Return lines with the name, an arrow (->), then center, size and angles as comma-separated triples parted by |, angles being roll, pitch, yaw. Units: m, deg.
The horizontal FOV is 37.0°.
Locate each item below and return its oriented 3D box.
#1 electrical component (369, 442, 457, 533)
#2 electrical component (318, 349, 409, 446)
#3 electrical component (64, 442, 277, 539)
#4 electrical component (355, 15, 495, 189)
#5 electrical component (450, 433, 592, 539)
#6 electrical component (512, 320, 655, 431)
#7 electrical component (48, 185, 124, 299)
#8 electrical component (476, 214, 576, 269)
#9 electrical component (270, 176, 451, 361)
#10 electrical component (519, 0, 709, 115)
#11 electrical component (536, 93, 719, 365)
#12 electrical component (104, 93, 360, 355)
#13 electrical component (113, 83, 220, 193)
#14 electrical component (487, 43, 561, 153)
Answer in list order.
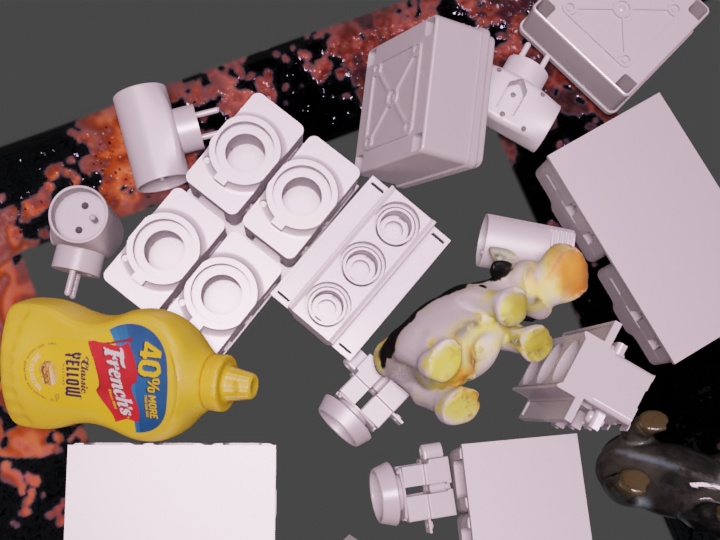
electrical component -> 0.039, 0.169, 0.823 | 0.055, 0.048, 0.066 | -6, 82, -13
electrical component -> 0.002, 0.102, 0.830 | 0.066, 0.048, 0.055 | 44, 73, 3
electrical component -> -0.138, 0.174, 0.800 | 0.150, 0.061, 0.089 | 1, 81, -4
electrical component -> 0.048, -0.127, 0.833 | 0.056, 0.109, 0.108 | 12, 80, -27
electrical component -> 0.123, 0.204, 0.808 | 0.089, 0.061, 0.150 | -4, 77, -6
electrical component -> 0.167, 0.084, 0.806 | 0.063, 0.121, 0.078 | 30, 80, -2
electrical component -> -0.212, -0.018, 0.816 | 0.044, 0.077, 0.079 | 12, 81, -2
electrical component -> 0.137, -0.016, 0.859 | 0.081, 0.043, 0.043 | 11, 81, -2
electrical component -> 0.000, 0.000, 0.836 | 0.079, 0.063, 0.121 | 40, 81, 3
electrical component -> 0.208, -0.205, 0.887 | 0.109, 0.056, 0.108 | 44, 81, 3
electrical component -> 0.235, -0.030, 0.859 | 0.105, 0.060, 0.186 | -29, 84, -8
electrical component -> -0.097, -0.032, 0.836 | 0.105, 0.060, 0.186 | 38, 81, 2
electrical component -> -0.147, -0.109, 0.852 | 0.079, 0.043, 0.077 | -15, 83, -7
electrical component -> 0.128, -0.148, 0.878 | 0.077, 0.043, 0.079 | 30, 81, 1
